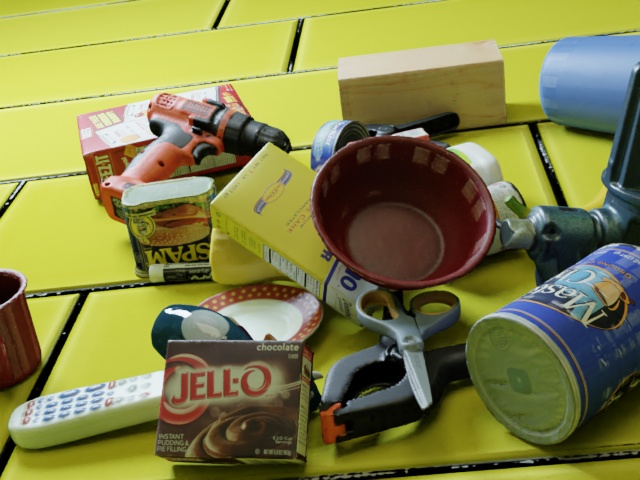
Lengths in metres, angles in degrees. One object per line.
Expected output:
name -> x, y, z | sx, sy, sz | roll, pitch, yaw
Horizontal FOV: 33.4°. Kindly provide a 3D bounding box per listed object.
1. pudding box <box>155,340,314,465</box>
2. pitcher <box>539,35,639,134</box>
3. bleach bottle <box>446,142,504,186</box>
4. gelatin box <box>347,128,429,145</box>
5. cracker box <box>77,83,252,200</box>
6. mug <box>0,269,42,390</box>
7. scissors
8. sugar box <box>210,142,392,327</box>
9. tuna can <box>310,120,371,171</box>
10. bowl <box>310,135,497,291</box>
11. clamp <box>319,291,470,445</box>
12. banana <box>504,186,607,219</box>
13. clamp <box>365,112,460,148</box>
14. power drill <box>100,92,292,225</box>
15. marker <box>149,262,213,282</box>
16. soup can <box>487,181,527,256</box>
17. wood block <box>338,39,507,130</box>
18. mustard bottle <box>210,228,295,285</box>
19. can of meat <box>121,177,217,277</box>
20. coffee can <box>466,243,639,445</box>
pudding box -> -0.064, 0.122, 0.804 | 0.113, 0.039, 0.090 | -1, 70, 12
pitcher -> 0.387, -0.181, 1.233 | 0.243, 0.145, 0.149 | 13, 0, 43
bleach bottle -> 0.059, -0.037, 1.115 | 0.250, 0.068, 0.103 | -15, 22, -8
gelatin box -> 0.079, -0.078, 1.179 | 0.089, 0.073, 0.030 | -12, 25, -6
cracker box -> -0.198, -0.130, 1.376 | 0.213, 0.072, 0.164 | -14, 26, -9
mug -> -0.294, 0.087, 0.952 | 0.093, 0.081, 0.117 | -21, 28, -23
scissors -> 0.087, 0.078, 0.837 | 0.096, 0.016, 0.202 | -10, 21, -14
sugar box -> -0.005, -0.007, 0.981 | 0.176, 0.048, 0.093 | 32, 65, 18
tuna can -> 0.025, -0.094, 1.213 | 0.034, 0.086, 0.086 | 8, 30, 33
bowl -> 0.069, -0.013, 0.929 | 0.162, 0.055, 0.162 | 3, 55, -4
clamp -> 0.079, 0.103, 0.852 | 0.165, 0.036, 0.209 | 9, 27, 33
banana -> 0.262, -0.032, 1.039 | 0.197, 0.069, 0.037 | -16, -5, -39
clamp -> 0.089, -0.116, 1.295 | 0.171, 0.039, 0.120 | -10, 20, 7
power drill -> -0.147, -0.085, 1.219 | 0.185, 0.057, 0.187 | 17, 50, 19
marker -> -0.113, 0.031, 1.080 | 0.121, 0.020, 0.020 | -3, 26, 12
soup can -> 0.143, -0.014, 1.034 | 0.102, 0.068, 0.069 | -16, 27, -16
wood block -> 0.130, -0.192, 1.375 | 0.206, 0.090, 0.091 | -6, 26, 5
mustard bottle -> -0.007, 0.002, 1.038 | 0.191, 0.058, 0.096 | 3, 52, 4
can of meat -> -0.151, -0.015, 1.113 | 0.102, 0.084, 0.057 | -8, 26, 1
coffee can -> 0.194, 0.075, 0.797 | 0.140, 0.103, 0.103 | -26, 31, -32
